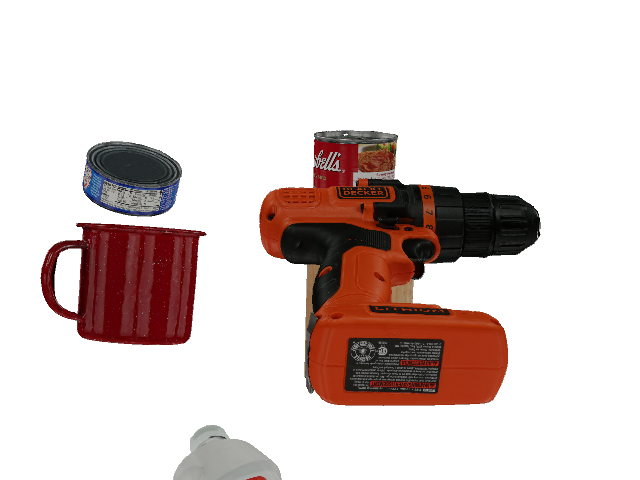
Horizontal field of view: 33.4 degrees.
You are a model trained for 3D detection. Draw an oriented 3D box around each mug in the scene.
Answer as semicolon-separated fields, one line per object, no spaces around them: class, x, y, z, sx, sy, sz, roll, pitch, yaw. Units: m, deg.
mug;-0.141;0.030;0.759;0.117;0.081;0.093;5;-1;-35

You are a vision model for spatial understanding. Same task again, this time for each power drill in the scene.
power drill;0.056;0.023;0.638;0.184;0.057;0.187;-1;27;-3

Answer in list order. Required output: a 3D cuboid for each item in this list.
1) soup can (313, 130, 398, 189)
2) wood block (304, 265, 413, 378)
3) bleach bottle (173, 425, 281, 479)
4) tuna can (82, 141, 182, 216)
soup can;0.028;-0.036;0.868;0.068;0.102;0.068;1;12;0
wood block;0.043;0.059;1.187;0.090;0.206;0.091;-5;12;-32
bleach bottle;-0.057;0.216;0.718;0.102;0.068;0.251;-12;33;-13
tuna can;-0.170;-0.055;0.961;0.086;0.034;0.086;13;26;-7
